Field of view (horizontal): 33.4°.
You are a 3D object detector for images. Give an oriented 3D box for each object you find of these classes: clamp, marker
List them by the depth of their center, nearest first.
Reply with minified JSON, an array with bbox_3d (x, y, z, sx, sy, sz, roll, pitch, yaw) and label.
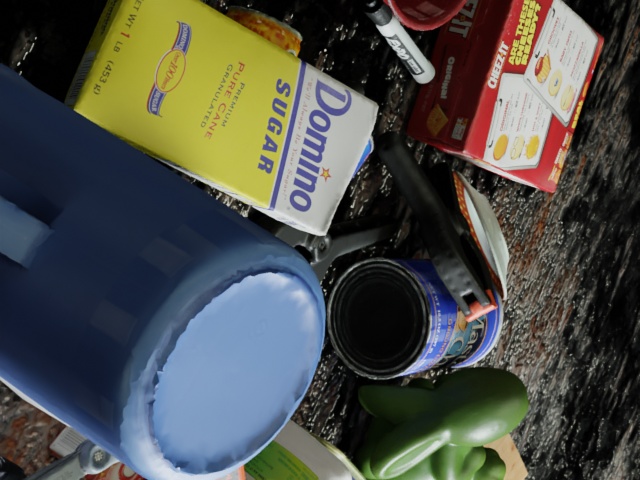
[{"bbox_3d":[-0.005,0.001,0.836,0.209,0.036,0.164,-55,143,-22],"label":"clamp"},{"bbox_3d":[0.064,-0.163,0.862,0.020,0.020,0.121,-64,147,-8],"label":"marker"},{"bbox_3d":[0.110,-0.012,0.920,0.120,0.039,0.171,1,64,-58],"label":"clamp"}]

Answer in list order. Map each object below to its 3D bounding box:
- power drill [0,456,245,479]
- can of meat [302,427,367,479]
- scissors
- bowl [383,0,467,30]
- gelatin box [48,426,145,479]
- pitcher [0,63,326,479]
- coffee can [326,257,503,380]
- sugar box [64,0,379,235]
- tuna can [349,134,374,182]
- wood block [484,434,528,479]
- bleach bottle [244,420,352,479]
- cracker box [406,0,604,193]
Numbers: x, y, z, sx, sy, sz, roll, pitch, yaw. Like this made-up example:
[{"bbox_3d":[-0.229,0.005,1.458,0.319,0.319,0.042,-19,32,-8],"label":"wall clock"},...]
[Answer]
[{"bbox_3d":[-0.135,0.177,0.681,0.187,0.057,0.184,-27,130,-35],"label":"power drill"},{"bbox_3d":[-0.010,0.224,0.936,0.084,0.058,0.102,-56,145,-17],"label":"can of meat"},{"bbox_3d":[-0.118,0.137,0.627,0.201,0.016,0.096,-44,116,-36],"label":"scissors"},{"bbox_3d":[0.071,-0.241,0.794,0.161,0.055,0.162,-31,132,-43],"label":"bowl"},{"bbox_3d":[-0.132,0.130,0.730,0.089,0.030,0.073,-51,143,-23],"label":"gelatin box"},{"bbox_3d":[-0.121,0.005,0.481,0.148,0.243,0.145,-22,127,-40],"label":"pitcher"},{"bbox_3d":[0.086,0.067,0.945,0.140,0.103,0.103,2,106,-55],"label":"coffee can"},{"bbox_3d":[-0.056,-0.079,0.640,0.176,0.048,0.093,25,86,-25],"label":"sugar box"},{"bbox_3d":[-0.007,-0.075,0.747,0.033,0.086,0.086,-55,145,-17],"label":"tuna can"},{"bbox_3d":[0.108,0.263,1.074,0.205,0.091,0.090,-39,110,-37],"label":"wood block"},{"bbox_3d":[-0.090,0.237,0.785,0.250,0.103,0.068,-41,159,-35],"label":"bleach bottle"},{"bbox_3d":[0.176,-0.145,0.988,0.213,0.072,0.164,13,96,-56],"label":"cracker box"}]
